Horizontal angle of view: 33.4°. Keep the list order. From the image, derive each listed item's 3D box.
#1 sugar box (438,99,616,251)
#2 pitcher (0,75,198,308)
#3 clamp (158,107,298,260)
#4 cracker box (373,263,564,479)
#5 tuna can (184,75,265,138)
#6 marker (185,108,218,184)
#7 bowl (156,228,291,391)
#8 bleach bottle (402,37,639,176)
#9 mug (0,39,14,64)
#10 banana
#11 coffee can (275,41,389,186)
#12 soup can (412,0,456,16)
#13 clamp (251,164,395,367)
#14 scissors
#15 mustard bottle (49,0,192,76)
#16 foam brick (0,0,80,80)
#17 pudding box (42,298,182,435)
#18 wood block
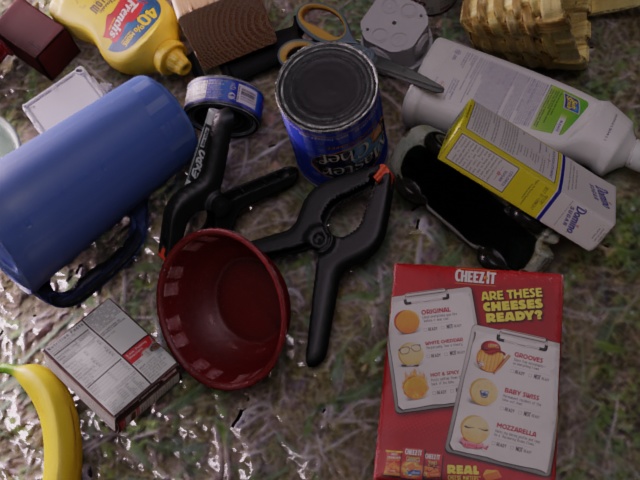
[{"bbox_3d":[0.205,-0.065,1.045,0.176,0.048,0.093,34,31,-2],"label":"sugar box"},{"bbox_3d":[-0.242,-0.055,1.109,0.242,0.149,0.145,-39,66,-21],"label":"pitcher"},{"bbox_3d":[-0.100,-0.041,1.119,0.171,0.120,0.039,-57,29,5],"label":"clamp"},{"bbox_3d":[0.143,0.137,1.011,0.164,0.072,0.213,4,68,9],"label":"cracker box"},{"bbox_3d":[-0.103,-0.143,1.152,0.086,0.086,0.033,4,70,9],"label":"tuna can"},{"bbox_3d":[-0.126,-0.079,1.122,0.020,0.020,0.121,25,106,17],"label":"marker"},{"bbox_3d":[-0.085,0.065,1.057,0.162,0.055,0.162,6,101,33],"label":"bowl"},{"bbox_3d":[0.219,-0.123,1.111,0.251,0.068,0.102,24,74,14],"label":"bleach bottle"},{"bbox_3d":[-0.416,-0.216,1.212,0.093,0.117,0.081,34,81,16],"label":"mug"},{"bbox_3d":[-0.268,0.202,1.064,0.070,0.037,0.198,-27,64,16],"label":"banana"},{"bbox_3d":[0.015,-0.123,1.096,0.103,0.140,0.103,-3,68,7],"label":"coffee can"},{"bbox_3d":[0.119,-0.302,1.175,0.068,0.102,0.068,-3,68,7],"label":"soup can"},{"bbox_3d":[-0.007,0.001,1.092,0.165,0.036,0.210,35,88,20],"label":"clamp"},{"bbox_3d":[0.031,-0.183,1.130,0.096,0.016,0.202,-44,61,-1],"label":"scissors"},{"bbox_3d":[-0.216,-0.242,1.217,0.192,0.058,0.096,38,80,24],"label":"mustard bottle"},{"bbox_3d":[-0.330,-0.234,1.240,0.078,0.051,0.053,36,78,20],"label":"foam brick"},{"bbox_3d":[-0.208,0.125,1.073,0.114,0.039,0.090,38,62,22],"label":"pudding box"},{"bbox_3d":[-0.125,-0.303,1.195,0.091,0.090,0.206,-21,55,3],"label":"wood block"}]
